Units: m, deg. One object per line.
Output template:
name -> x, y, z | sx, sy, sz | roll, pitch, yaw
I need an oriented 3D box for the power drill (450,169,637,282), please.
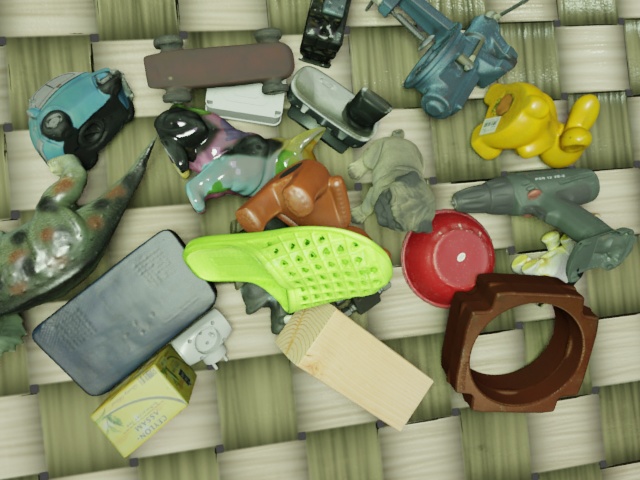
power drill -> 0.342, -0.031, 0.809 | 0.232, 0.207, 0.085 | -13, 125, -11

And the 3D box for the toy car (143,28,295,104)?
toy car -> -0.134, -0.237, 0.735 | 0.202, 0.053, 0.089 | -11, 101, -13

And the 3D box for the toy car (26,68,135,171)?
toy car -> -0.340, -0.176, 0.738 | 0.103, 0.109, 0.161 | 32, 75, 10

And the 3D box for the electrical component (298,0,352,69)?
electrical component -> 0.011, -0.327, 0.781 | 0.058, 0.134, 0.114 | 11, 89, -8

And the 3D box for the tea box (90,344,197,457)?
tea box -> -0.224, 0.203, 0.709 | 0.098, 0.169, 0.068 | -39, 95, -7

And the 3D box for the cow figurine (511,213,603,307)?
cow figurine -> 0.402, 0.032, 0.868 | 0.167, 0.068, 0.098 | -36, 100, -5

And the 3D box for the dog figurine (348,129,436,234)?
dog figurine -> 0.119, -0.091, 0.764 | 0.121, 0.190, 0.172 | -1, 87, -10

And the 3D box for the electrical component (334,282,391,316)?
electrical component -> 0.066, 0.081, 0.817 | 0.094, 0.021, 0.063 | -32, 136, -10

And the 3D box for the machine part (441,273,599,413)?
machine part -> 0.294, 0.154, 0.810 | 0.201, 0.087, 0.201 | 3, 110, -7

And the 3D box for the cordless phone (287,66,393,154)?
cordless phone -> 0.026, -0.196, 0.754 | 0.146, 0.184, 0.088 | 35, 88, -7

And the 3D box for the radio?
radio -> -0.263, 0.100, 0.757 | 0.229, 0.073, 0.131 | -39, 96, -7

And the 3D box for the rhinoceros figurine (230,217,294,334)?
rhinoceros figurine -> -0.077, 0.044, 0.792 | 0.112, 0.073, 0.190 | -6, 88, -20

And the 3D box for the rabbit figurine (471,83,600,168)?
rabbit figurine -> 0.353, -0.174, 0.838 | 0.173, 0.162, 0.122 | 29, 71, -25

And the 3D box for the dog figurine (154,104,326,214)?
dog figurine -> -0.104, -0.131, 0.774 | 0.219, 0.108, 0.191 | -25, 90, -13

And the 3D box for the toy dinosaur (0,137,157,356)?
toy dinosaur -> -0.361, 0.024, 0.685 | 0.405, 0.131, 0.192 | -32, 70, 0

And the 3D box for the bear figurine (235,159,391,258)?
bear figurine -> 0.001, -0.005, 0.721 | 0.195, 0.120, 0.132 | 60, 36, -19

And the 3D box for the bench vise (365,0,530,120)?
bench vise -> 0.183, -0.311, 0.819 | 0.240, 0.129, 0.223 | 38, 80, -11
